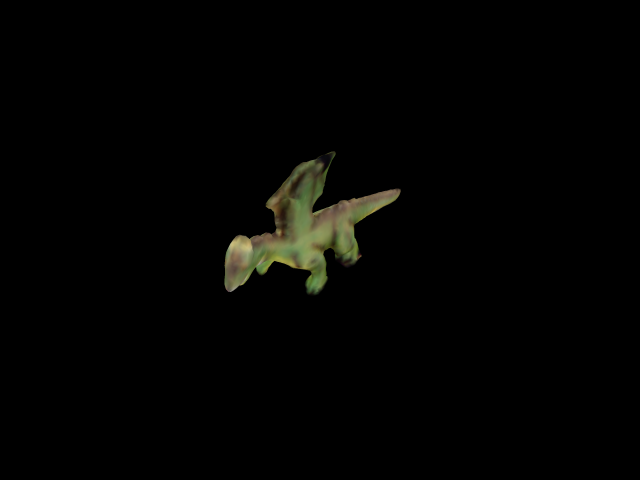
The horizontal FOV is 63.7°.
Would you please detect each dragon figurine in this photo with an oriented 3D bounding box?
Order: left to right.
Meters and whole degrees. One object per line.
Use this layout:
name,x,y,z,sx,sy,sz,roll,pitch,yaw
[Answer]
dragon figurine,0.003,-0.043,0.850,0.123,0.416,0.237,39,-27,23
